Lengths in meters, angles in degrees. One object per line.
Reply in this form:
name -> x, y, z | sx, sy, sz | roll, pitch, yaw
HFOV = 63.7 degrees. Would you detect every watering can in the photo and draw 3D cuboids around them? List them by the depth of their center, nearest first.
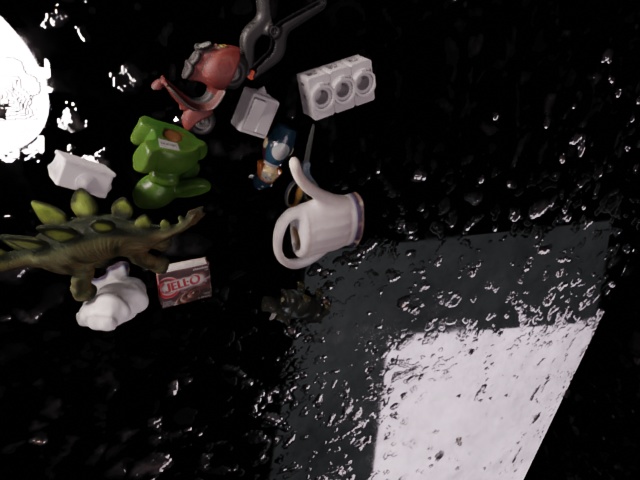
watering can -> 0.004, -0.059, 1.174 | 0.225, 0.106, 0.339 | -14, 140, -24

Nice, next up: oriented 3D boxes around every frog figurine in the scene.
frog figurine -> -0.406, 0.135, 1.014 | 0.138, 0.162, 0.120 | -13, 125, -24
